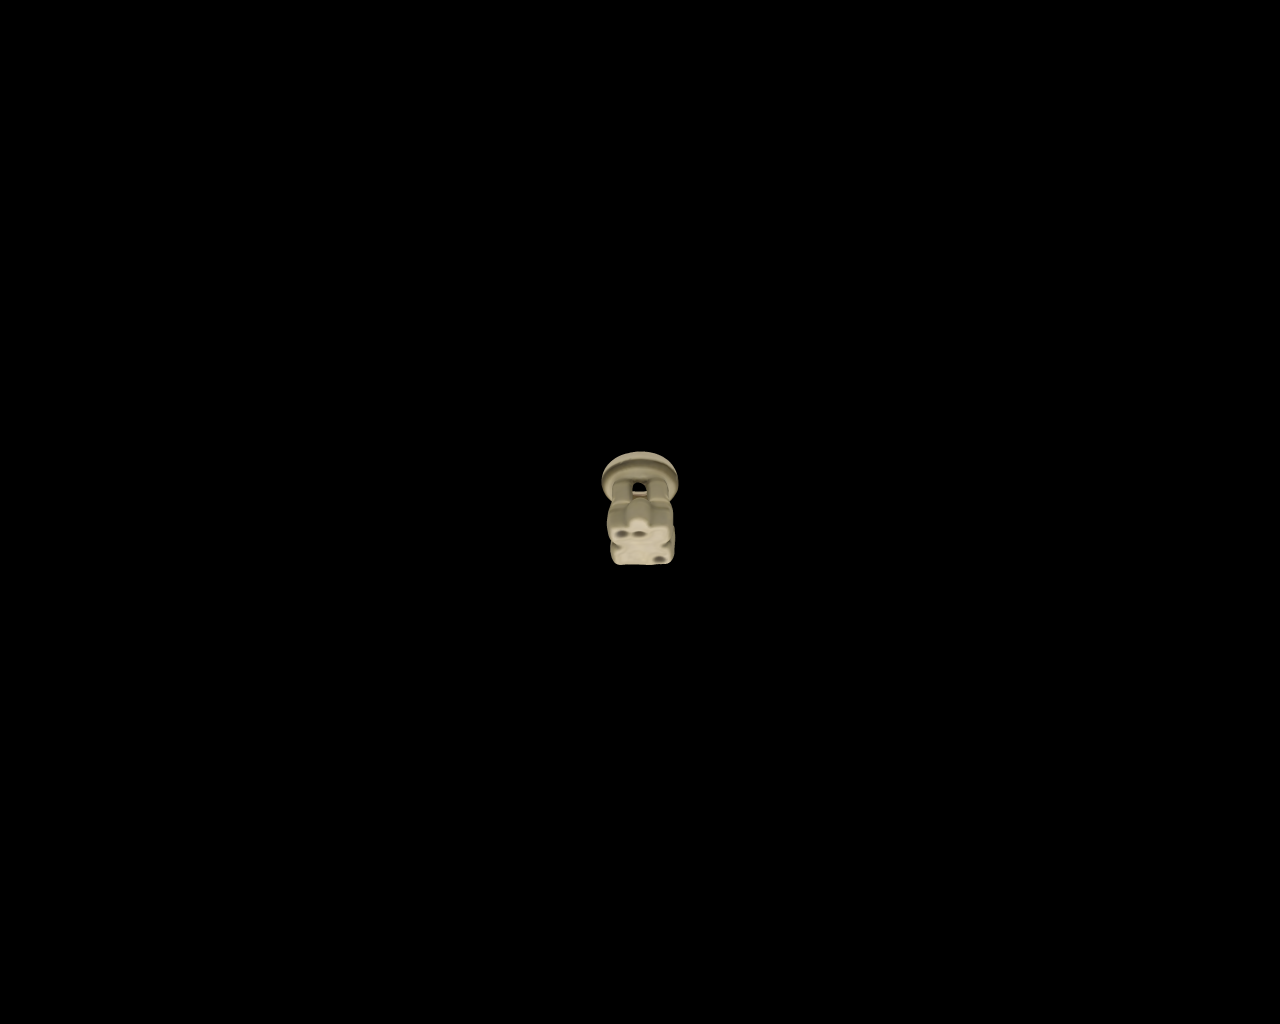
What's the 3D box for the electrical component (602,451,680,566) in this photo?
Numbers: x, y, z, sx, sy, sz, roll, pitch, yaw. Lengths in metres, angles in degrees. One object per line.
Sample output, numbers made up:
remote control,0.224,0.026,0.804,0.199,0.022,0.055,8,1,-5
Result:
electrical component,0.001,-0.003,0.650,0.048,0.055,0.066,-1,-34,2
